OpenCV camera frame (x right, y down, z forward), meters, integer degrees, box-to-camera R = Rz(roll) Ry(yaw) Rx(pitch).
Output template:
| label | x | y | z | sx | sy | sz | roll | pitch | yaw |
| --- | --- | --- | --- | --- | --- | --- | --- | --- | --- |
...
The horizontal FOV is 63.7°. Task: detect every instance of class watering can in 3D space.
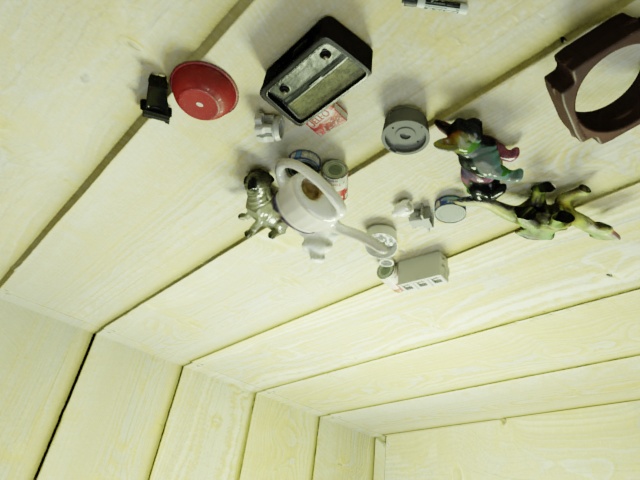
| label | x | y | z | sx | sy | sz | roll | pitch | yaw |
| --- | --- | --- | --- | --- | --- | --- | --- | --- | --- |
| watering can | 0.004 | -0.066 | 1.319 | 0.346 | 0.106 | 0.222 | 45 | 152 | -8 |

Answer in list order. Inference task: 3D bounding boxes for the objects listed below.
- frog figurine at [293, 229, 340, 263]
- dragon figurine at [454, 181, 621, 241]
| label | x | y | z | sx | sy | sz | roll | pitch | yaw |
| --- | --- | --- | --- | --- | --- | --- | --- | --- | --- |
| frog figurine | -0.013 | -0.021 | 1.457 | 0.137 | 0.163 | 0.120 | 21 | 142 | -17 |
| dragon figurine | 0.569 | -0.047 | 1.362 | 0.410 | 0.124 | 0.238 | 6 | 155 | 20 |
